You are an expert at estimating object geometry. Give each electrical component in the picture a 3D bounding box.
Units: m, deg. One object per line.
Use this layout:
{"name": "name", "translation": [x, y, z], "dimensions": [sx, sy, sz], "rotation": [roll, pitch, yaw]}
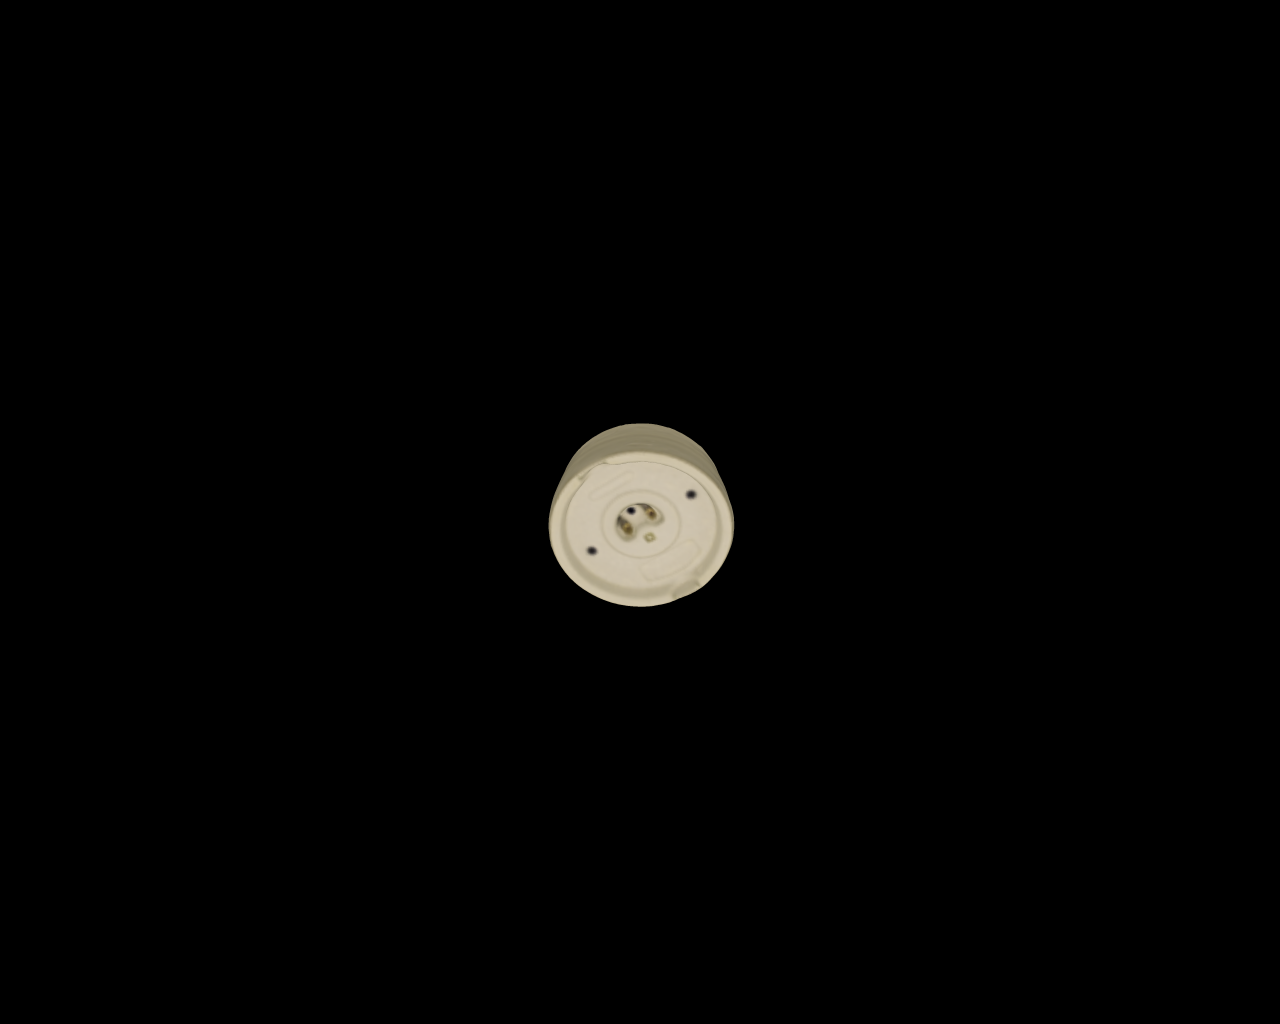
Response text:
{"name": "electrical component", "translation": [0.001, -0.003, 0.650], "dimensions": [0.108, 0.108, 0.060], "rotation": [0, 30, 0]}
